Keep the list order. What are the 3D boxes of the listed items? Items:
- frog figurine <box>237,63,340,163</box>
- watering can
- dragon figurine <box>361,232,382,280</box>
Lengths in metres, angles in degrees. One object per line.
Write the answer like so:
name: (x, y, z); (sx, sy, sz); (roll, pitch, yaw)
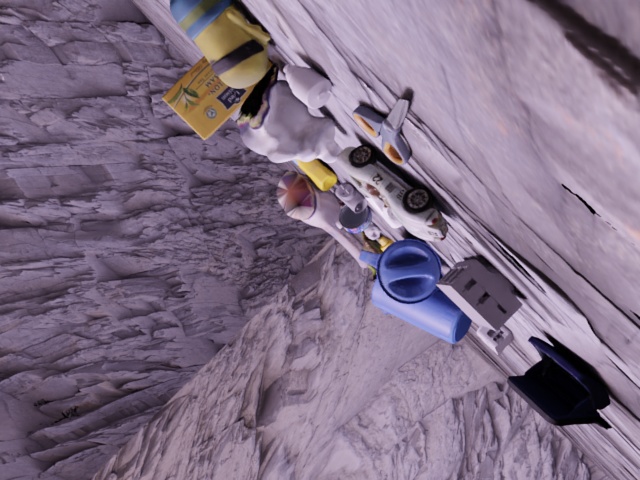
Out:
frog figurine: (-0.044, -0.178, 0.819); (0.158, 0.141, 0.121); (31, -47, -33)
watering can: (0.004, -0.072, 1.433); (0.103, 0.353, 0.223); (-44, -30, 18)
dragon figurine: (0.159, 0.005, 1.735); (0.122, 0.245, 0.407); (-37, -16, 4)
